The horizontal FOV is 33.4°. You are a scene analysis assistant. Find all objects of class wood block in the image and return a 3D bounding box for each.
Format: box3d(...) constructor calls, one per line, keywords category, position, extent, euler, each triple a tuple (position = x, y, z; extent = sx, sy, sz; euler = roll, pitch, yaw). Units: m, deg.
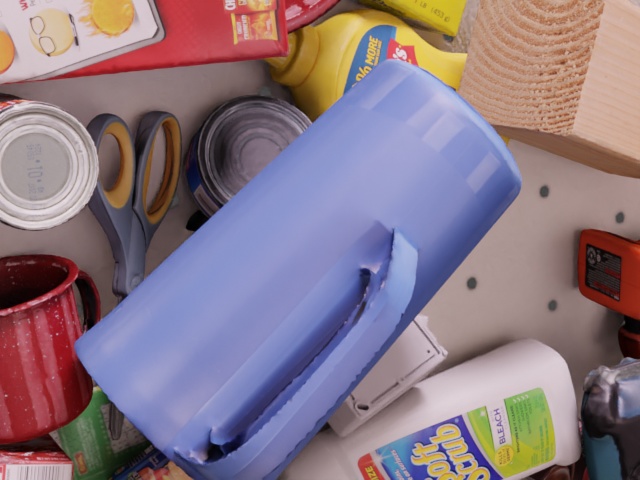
box3d(category="wood block", position=(0.192, -0.099, 0.718), extent=(0.205, 0.090, 0.091), euler=(10, 94, -48))

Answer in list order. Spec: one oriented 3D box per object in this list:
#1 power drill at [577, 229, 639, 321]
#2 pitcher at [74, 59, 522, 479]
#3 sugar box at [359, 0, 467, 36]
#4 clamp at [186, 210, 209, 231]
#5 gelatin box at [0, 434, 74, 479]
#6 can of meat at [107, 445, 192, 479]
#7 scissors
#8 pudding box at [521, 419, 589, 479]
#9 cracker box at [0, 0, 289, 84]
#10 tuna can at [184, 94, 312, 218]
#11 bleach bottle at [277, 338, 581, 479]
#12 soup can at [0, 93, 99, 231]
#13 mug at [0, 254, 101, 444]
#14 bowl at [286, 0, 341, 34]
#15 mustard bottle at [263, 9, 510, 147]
box3d(category="power drill", position=(0.308, 0.021, 0.812), extent=(0.187, 0.185, 0.057), euler=(-4, 101, -18))
box3d(category="pitcher", position=(-0.003, 0.022, 0.580), extent=(0.243, 0.149, 0.145), euler=(-46, 156, -3))
box3d(category="sugar box", position=(0.076, -0.233, 0.699), extent=(0.093, 0.048, 0.176), euler=(14, 95, -47))
box3d(category="clamp", position=(-0.005, 0.001, 0.716), extent=(0.171, 0.039, 0.120), euler=(-35, 117, -17))
box3d(category="gelatin box", position=(-0.191, 0.128, 0.602), extent=(0.089, 0.073, 0.030), euler=(5, 92, -26))
box3d(category="can of meat", position=(-0.073, 0.165, 0.671), extent=(0.084, 0.057, 0.102), euler=(-36, 94, -14))
box3d(category="scissors", position=(-0.123, 0.014, 0.630), extent=(0.096, 0.016, 0.202), euler=(32, 67, -60))
box3d(category="pudding box", position=(0.192, 0.210, 0.857), extent=(0.113, 0.039, 0.090), euler=(-44, 116, -15))
box3d(category="cracker box", position=(-0.130, -0.169, 0.562), extent=(0.213, 0.072, 0.164), euler=(-6, 103, -3))
box3d(category="tuna can", position=(-0.040, -0.047, 0.671), extent=(0.086, 0.034, 0.086), euler=(4, 75, -17))
box3d(category="bleach bottle", position=(0.067, 0.159, 0.770), extent=(0.250, 0.068, 0.102), euler=(-21, 112, -20))
box3d(category="soup can", position=(-0.167, -0.045, 0.584), extent=(0.068, 0.102, 0.068), euler=(-5, 102, -27))
box3d(category="mug", position=(-0.170, 0.058, 0.617), extent=(0.117, 0.093, 0.081), euler=(-36, 124, -53))
box3d(category="bowl", position=(-0.047, -0.200, 0.628), extent=(0.162, 0.055, 0.162), euler=(-1, 103, -5))
box3d(category="mustard bottle", position=(0.040, -0.099, 0.708), extent=(0.191, 0.058, 0.096), euler=(18, 89, -29))
